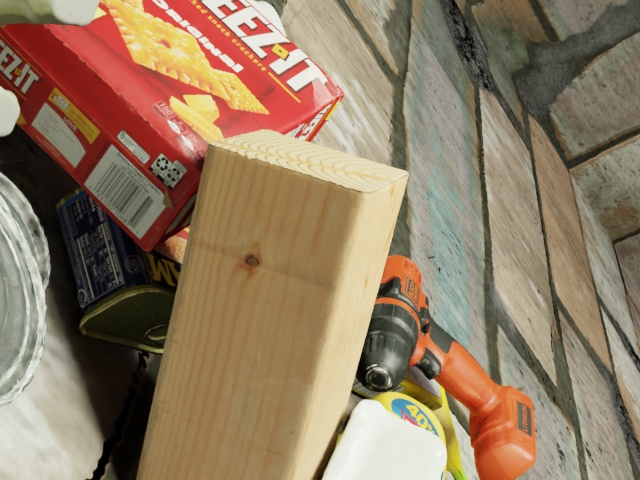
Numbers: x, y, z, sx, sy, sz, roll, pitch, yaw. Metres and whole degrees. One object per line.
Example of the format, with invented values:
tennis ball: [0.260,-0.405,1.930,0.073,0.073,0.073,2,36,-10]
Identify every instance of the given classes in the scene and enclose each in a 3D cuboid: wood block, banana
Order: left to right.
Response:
wood block: [-0.027,0.053,0.589,0.090,0.091,0.206,-30,136,-69]
banana: [0.102,0.141,1.031,0.069,0.037,0.198,65,12,-54]

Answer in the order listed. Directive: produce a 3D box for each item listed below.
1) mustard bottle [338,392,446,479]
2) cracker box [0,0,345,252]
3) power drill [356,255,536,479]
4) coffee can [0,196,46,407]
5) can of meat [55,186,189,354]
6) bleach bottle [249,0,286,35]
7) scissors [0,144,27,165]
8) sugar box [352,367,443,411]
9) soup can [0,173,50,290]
mustard bottle: [0.061,0.175,0.858,0.096,0.058,0.191,59,20,1]
cracker box: [-0.095,-0.103,0.668,0.164,0.072,0.213,44,31,3]
power drill: [0.100,0.113,0.871,0.187,0.057,0.184,49,23,-13]
coffee can: [-0.178,0.035,0.352,0.102,0.140,0.103,48,25,-33]
can of meat: [-0.110,0.016,0.655,0.102,0.057,0.084,27,38,-58]
bleach bottle: [-0.117,-0.188,0.878,0.250,0.068,0.102,19,46,-58]
scissors: [-0.224,-0.064,0.538,0.096,0.016,0.201,61,21,-5]
sugar box: [0.042,0.090,0.935,0.176,0.048,0.093,33,36,-46]
soup can: [-0.172,0.018,0.439,0.068,0.102,0.068,48,25,-32]
